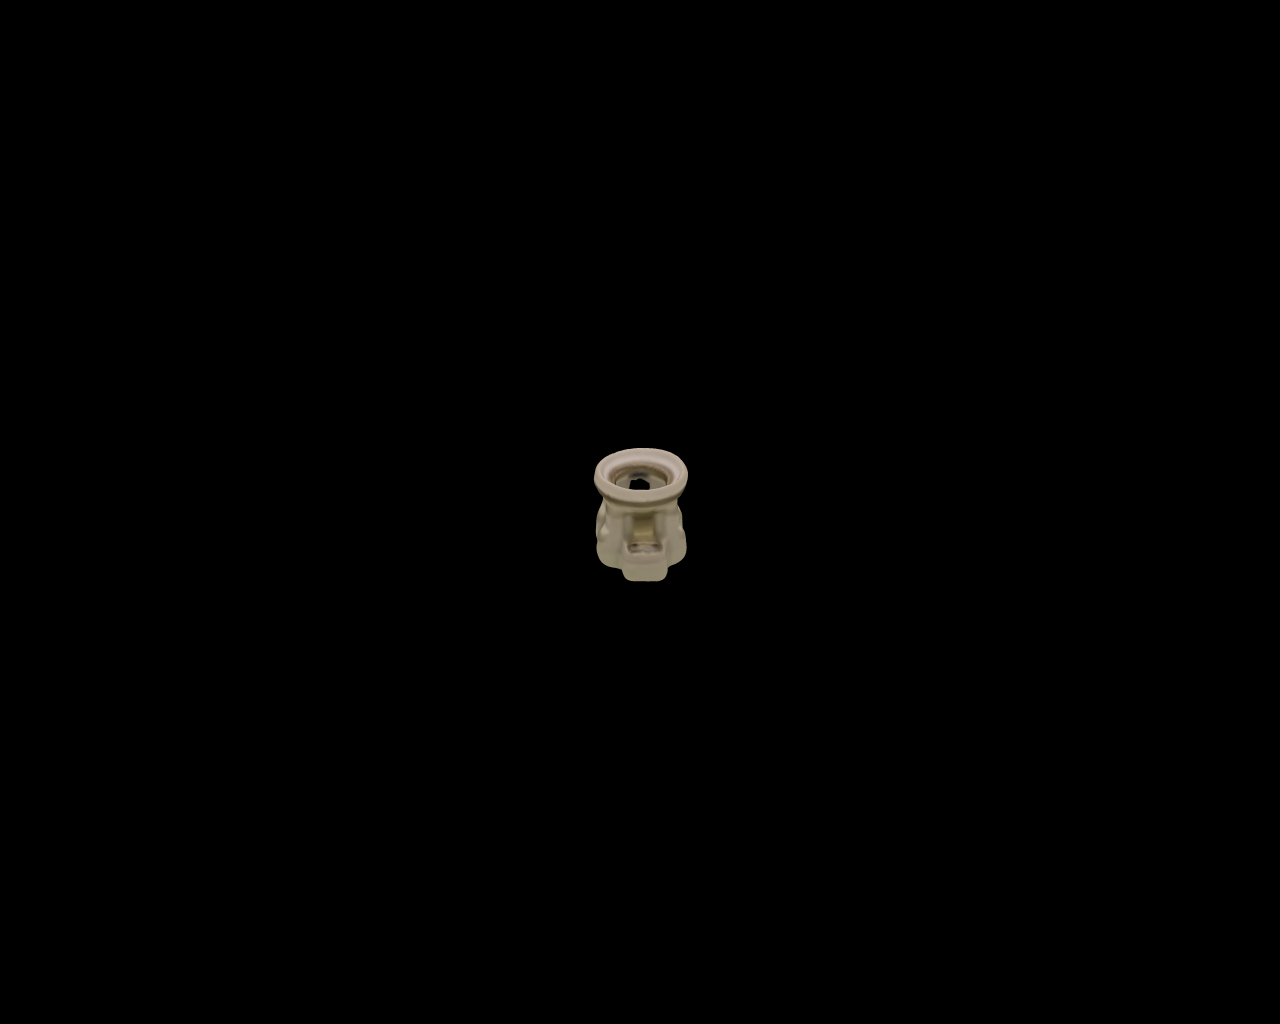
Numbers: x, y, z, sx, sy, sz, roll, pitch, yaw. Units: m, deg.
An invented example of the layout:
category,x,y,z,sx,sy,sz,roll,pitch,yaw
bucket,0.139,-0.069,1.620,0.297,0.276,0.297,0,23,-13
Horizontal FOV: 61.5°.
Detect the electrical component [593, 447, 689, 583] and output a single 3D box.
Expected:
category,x,y,z,sx,sy,sz,roll,pitch,yaw
electrical component,0.001,-0.003,0.650,0.058,0.056,0.078,-2,31,-3
